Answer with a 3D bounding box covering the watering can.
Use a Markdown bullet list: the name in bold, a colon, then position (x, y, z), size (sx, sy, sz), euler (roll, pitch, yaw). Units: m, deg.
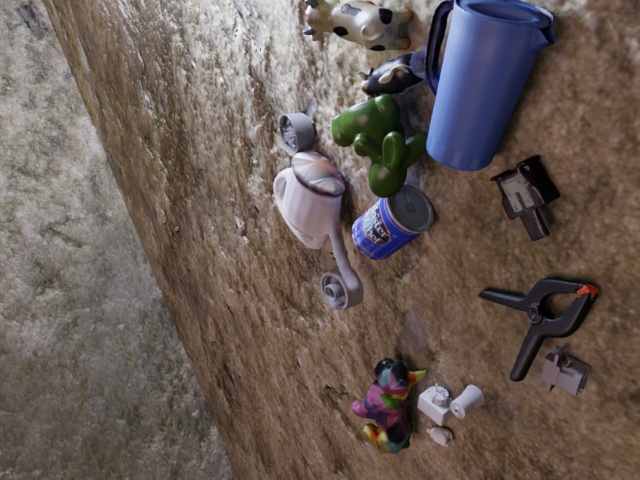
- **watering can**: position (0.004, -0.059, 1.181), size (0.105, 0.219, 0.353), euler (-20, 53, -34)
